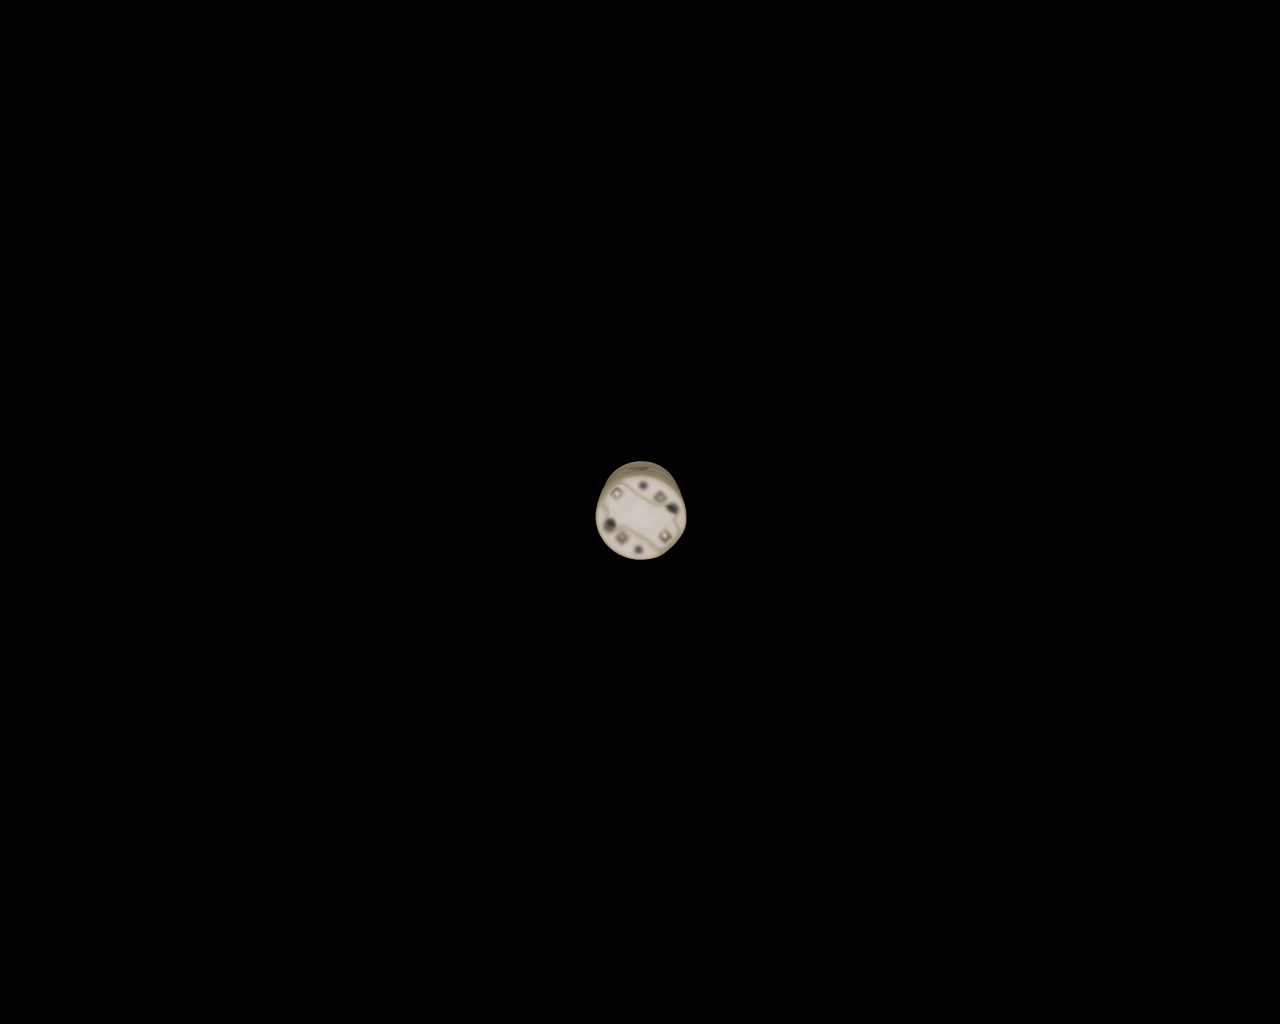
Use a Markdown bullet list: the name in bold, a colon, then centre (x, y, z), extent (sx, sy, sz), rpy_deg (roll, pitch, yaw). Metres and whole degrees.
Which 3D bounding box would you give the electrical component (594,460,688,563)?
- **electrical component**: centre (0.001, -0.003, 0.650), extent (0.055, 0.055, 0.047), rpy_deg (0, 16, 0)
